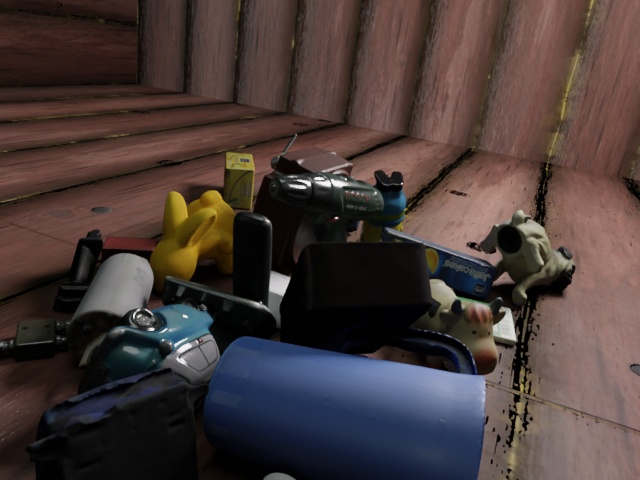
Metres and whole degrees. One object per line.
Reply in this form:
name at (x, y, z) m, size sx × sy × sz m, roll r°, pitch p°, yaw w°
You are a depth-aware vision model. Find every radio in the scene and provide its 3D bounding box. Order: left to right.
radio at (0.028, 0.076, 0.615) m, size 0.131 × 0.229 × 0.073 m, roll 1°, pitch 65°, yaw -10°

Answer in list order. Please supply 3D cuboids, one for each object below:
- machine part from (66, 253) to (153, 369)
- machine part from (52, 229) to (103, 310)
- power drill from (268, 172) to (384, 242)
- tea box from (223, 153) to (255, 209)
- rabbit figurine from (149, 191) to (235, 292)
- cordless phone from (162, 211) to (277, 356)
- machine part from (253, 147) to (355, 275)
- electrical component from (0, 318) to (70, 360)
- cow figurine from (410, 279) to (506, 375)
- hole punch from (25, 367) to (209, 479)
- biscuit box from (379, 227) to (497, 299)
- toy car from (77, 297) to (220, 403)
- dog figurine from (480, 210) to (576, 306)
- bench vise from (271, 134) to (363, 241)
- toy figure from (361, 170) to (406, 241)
machine part at (-0.257, 0.081, 0.674) m, size 0.079 × 0.079 × 0.243 m, roll 4°, pitch 20°, yaw -10°
machine part at (-0.340, 0.044, 0.764) m, size 0.039 × 0.084 × 0.139 m, roll 25°, pitch 25°, yaw -24°
power drill at (-0.002, -0.002, 0.817) m, size 0.086 × 0.207 × 0.232 m, roll 17°, pitch 18°, yaw 40°
tea box at (-0.195, -0.144, 1.279) m, size 0.068 × 0.098 × 0.170 m, roll 3°, pitch 22°, yaw -12°
rabbit figurine at (-0.195, 0.008, 0.831) m, size 0.122 × 0.162 × 0.173 m, roll 26°, pitch 42°, yaw 12°
cordless phone at (-0.126, 0.045, 0.671) m, size 0.147 × 0.184 × 0.089 m, roll 15°, pitch 26°, yaw 18°
machine part at (-0.029, -0.051, 0.933) m, size 0.087 × 0.201 × 0.201 m, roll 28°, pitch 26°, yaw 21°
electrical component at (-0.336, 0.115, 0.635) m, size 0.094 × 0.021 × 0.063 m, roll -3°, pitch 22°, yaw -26°
cow figurine at (0.169, 0.109, 0.691) m, size 0.085 × 0.127 × 0.195 m, roll 1°, pitch 19°, yaw -10°
hole punch at (-0.168, 0.165, 0.441) m, size 0.142 × 0.115 × 0.092 m, roll -10°, pitch 18°, yaw -40°
biscuit box at (0.197, 0.039, 0.926) m, size 0.203 × 0.059 × 0.063 m, roll 18°, pitch 9°, yaw -1°
toy car at (-0.161, 0.131, 0.566) m, size 0.103 × 0.109 × 0.161 m, roll 40°, pitch 18°, yaw 15°
dog figurine at (0.396, 0.018, 0.972) m, size 0.190 × 0.172 × 0.121 m, roll -14°, pitch 40°, yaw -32°
bench vise at (-0.012, -0.095, 1.103) m, size 0.224 × 0.129 × 0.240 m, roll 13°, pitch -21°, yaw 36°
toy figure at (0.114, -0.037, 0.987) m, size 0.082 × 0.180 × 0.089 m, roll 15°, pitch 42°, yaw 12°
